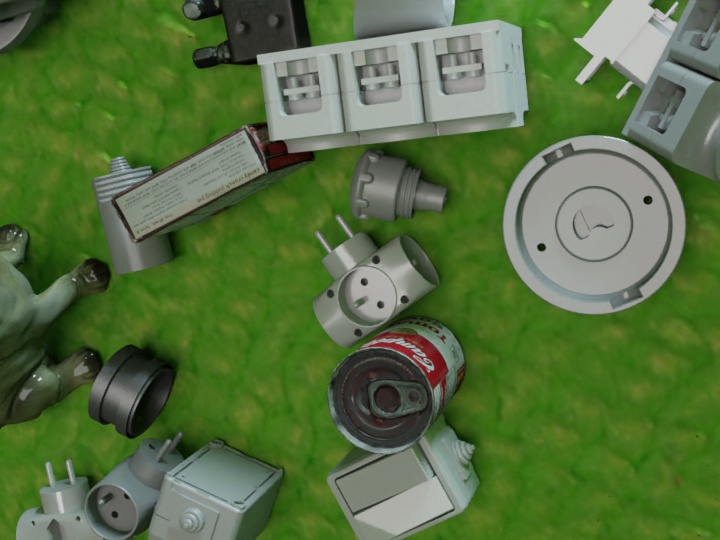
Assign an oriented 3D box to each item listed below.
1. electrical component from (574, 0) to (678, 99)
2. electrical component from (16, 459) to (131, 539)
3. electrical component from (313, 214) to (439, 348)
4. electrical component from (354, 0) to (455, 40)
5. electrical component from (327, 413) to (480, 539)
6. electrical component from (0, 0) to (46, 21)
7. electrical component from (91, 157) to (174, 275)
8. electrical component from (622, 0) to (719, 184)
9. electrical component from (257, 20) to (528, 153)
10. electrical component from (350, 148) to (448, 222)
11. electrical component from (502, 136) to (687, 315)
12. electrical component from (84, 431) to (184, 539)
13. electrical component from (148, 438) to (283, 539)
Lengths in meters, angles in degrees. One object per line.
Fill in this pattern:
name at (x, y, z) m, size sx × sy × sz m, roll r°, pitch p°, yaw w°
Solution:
electrical component at (0.171, -0.139, 0.654) m, size 0.064 × 0.042 × 0.081 m, roll 39°, pitch 109°, yaw 4°
electrical component at (-0.224, 0.185, 0.830) m, size 0.077 × 0.043 × 0.079 m, roll -10°, pitch 96°, yaw 19°
electrical component at (0.000, 0.000, 0.728) m, size 0.077 × 0.044 × 0.079 m, roll -37°, pitch 87°, yaw 19°
electrical component at (0.029, -0.191, 0.660) m, size 0.064 × 0.099 × 0.099 m, roll 1°, pitch 99°, yaw 11°
electrical component at (0.035, 0.142, 0.733) m, size 0.096 × 0.061 × 0.061 m, roll -29°, pitch 90°, yaw 20°
electrical component at (-0.283, -0.198, 0.726) m, size 0.138 × 0.052 × 0.073 m, roll -14°, pitch 95°, yaw 19°
electrical component at (-0.165, -0.041, 0.773) m, size 0.043 × 0.043 × 0.081 m, roll -12°, pitch 96°, yaw 19°
electrical component at (0.231, -0.121, 0.605) m, size 0.089 × 0.061 × 0.150 m, roll 17°, pitch 107°, yaw -25°
electrical component at (0.024, -0.113, 0.677) m, size 0.150 × 0.089 × 0.061 m, roll -4°, pitch 98°, yaw 18°
electrical component at (0.026, -0.052, 0.712) m, size 0.062 × 0.048 × 0.048 m, roll 12°, pitch 103°, yaw 8°
electrical component at (0.147, -0.031, 0.668) m, size 0.108 × 0.060 × 0.108 m, roll 3°, pitch 100°, yaw 17°
electrical component at (-0.154, 0.150, 0.784) m, size 0.043 × 0.077 × 0.079 m, roll 38°, pitch 108°, yaw 8°
electrical component at (-0.105, 0.171, 0.762) m, size 0.062 × 0.096 × 0.061 m, roll 22°, pitch 105°, yaw 12°
